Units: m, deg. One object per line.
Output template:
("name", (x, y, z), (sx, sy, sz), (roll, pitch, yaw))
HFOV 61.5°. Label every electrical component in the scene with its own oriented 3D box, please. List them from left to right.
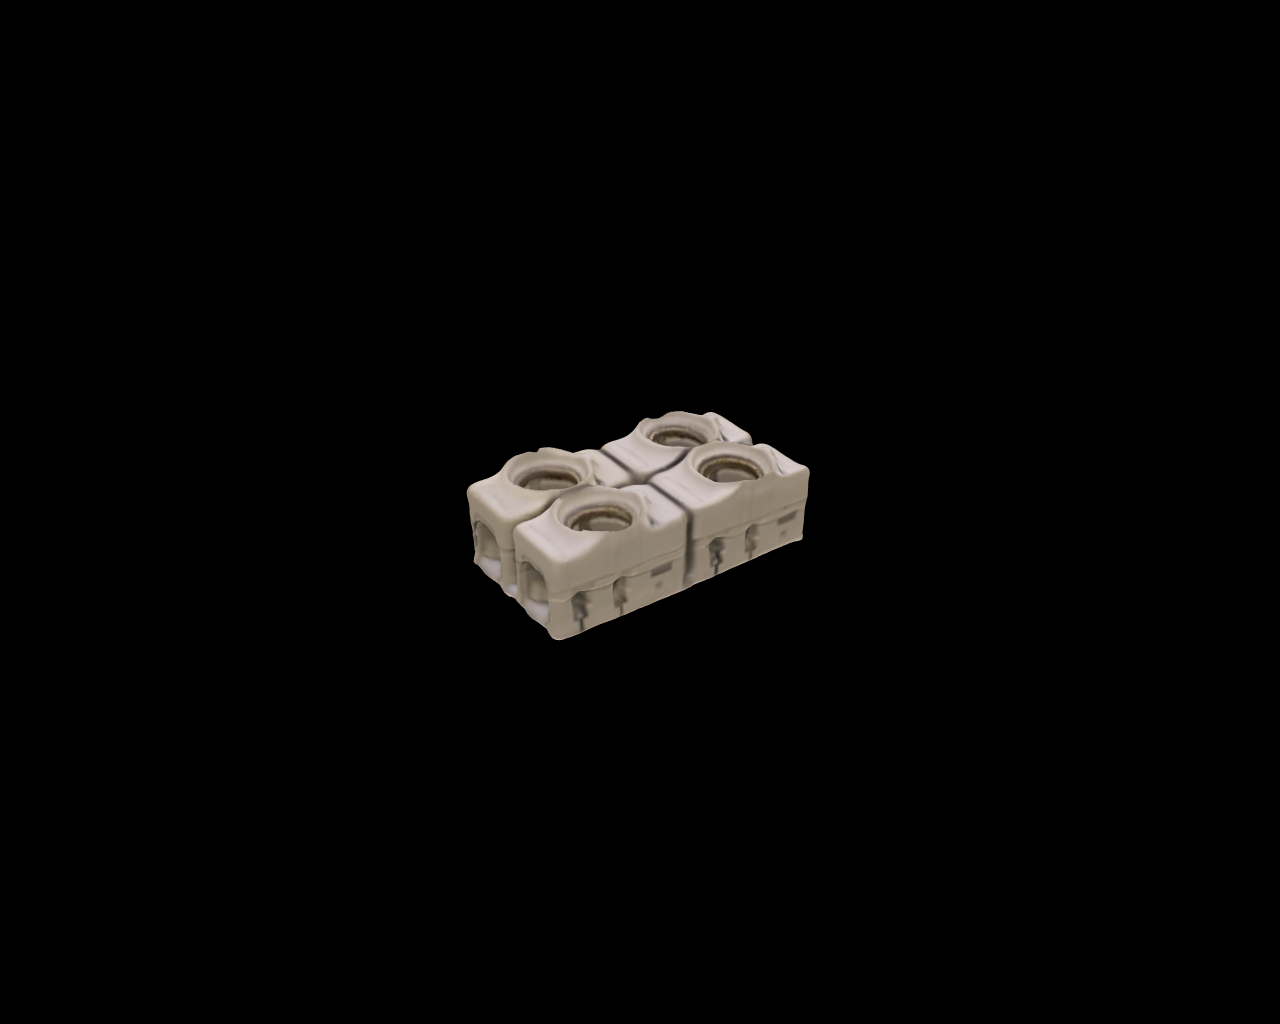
("electrical component", (0.001, -0.003, 0.650), (0.186, 0.060, 0.105), (-20, 36, -29))
